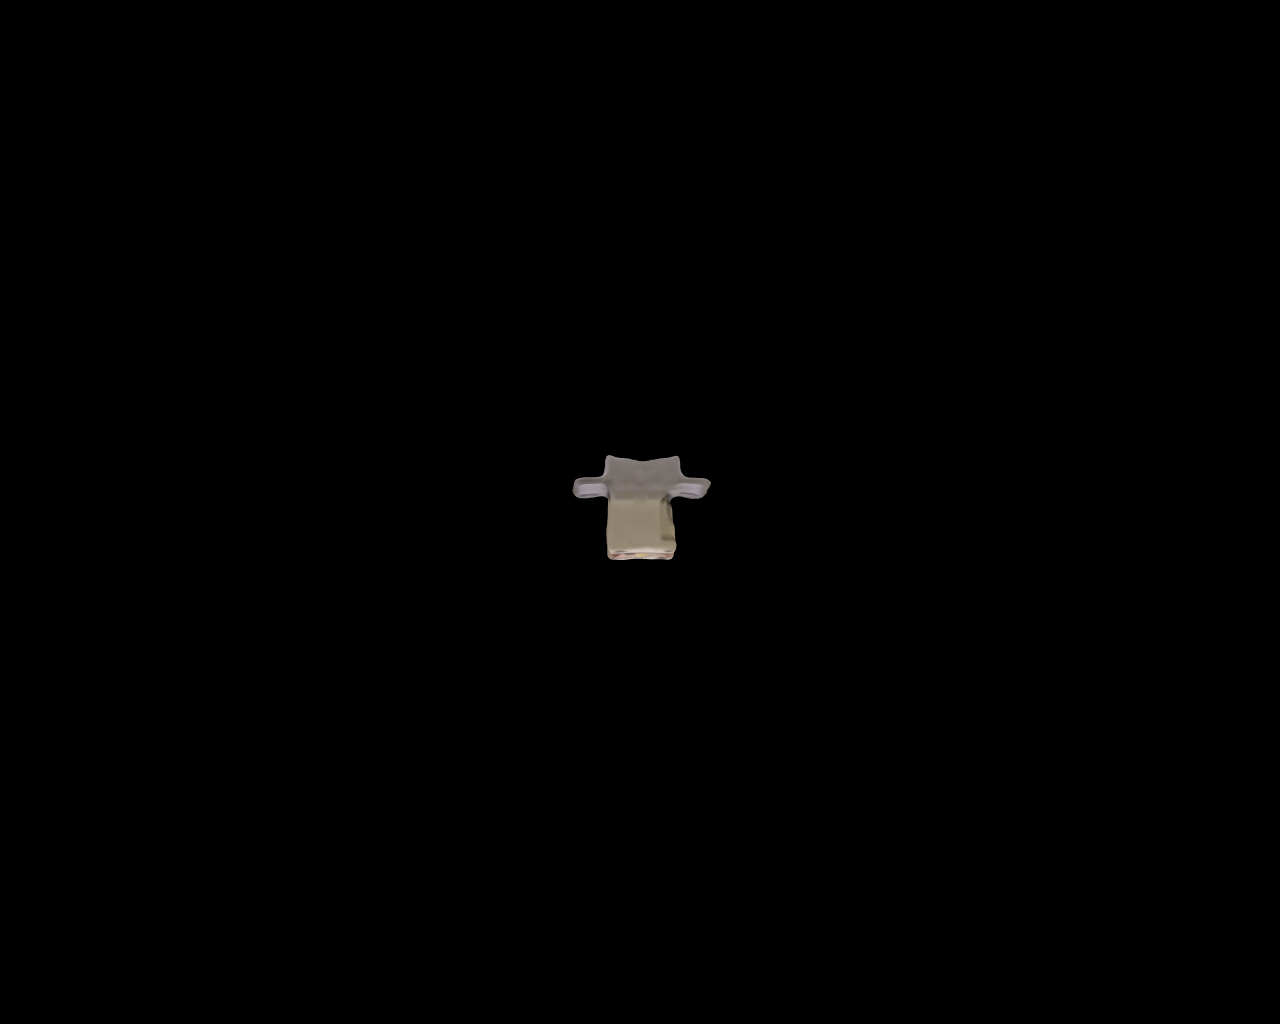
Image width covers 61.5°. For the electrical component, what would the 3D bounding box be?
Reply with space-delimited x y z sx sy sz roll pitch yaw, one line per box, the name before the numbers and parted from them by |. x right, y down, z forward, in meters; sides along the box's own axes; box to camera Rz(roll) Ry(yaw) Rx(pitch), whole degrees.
electrical component | 0.001 -0.003 0.650 0.081 0.064 0.042 0 -11 -2
